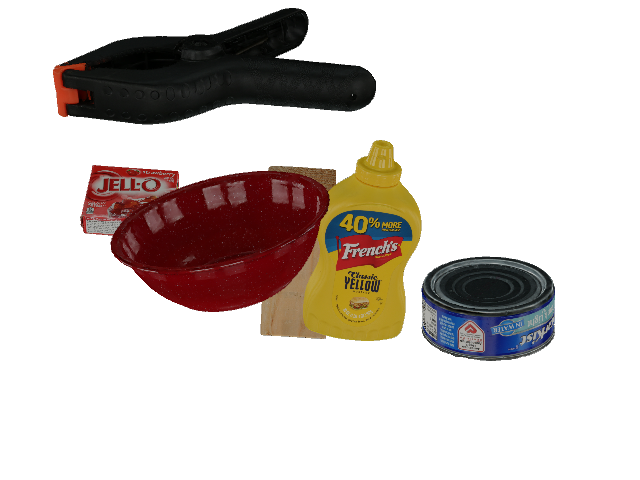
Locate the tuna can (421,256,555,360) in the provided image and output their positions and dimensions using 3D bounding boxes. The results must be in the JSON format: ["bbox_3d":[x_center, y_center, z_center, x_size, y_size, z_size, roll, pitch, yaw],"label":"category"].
[{"bbox_3d":[0.108,0.042,0.686,0.086,0.034,0.086,-3,23,1],"label":"tuna can"}]

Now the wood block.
[{"bbox_3d":[-0.030,0.015,1.400,0.090,0.206,0.091,3,24,-2],"label":"wood block"}]

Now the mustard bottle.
[{"bbox_3d":[0.042,-0.001,0.981,0.096,0.192,0.058,7,27,-4],"label":"mustard bottle"}]

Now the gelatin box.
[{"bbox_3d":[-0.189,-0.039,1.065,0.089,0.073,0.030,5,-43,-4],"label":"gelatin box"}]

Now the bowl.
[{"bbox_3d":[-0.067,0.006,0.781,0.162,0.055,0.162,-10,25,5],"label":"bowl"}]

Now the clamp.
[{"bbox_3d":[-0.064,-0.100,0.608,0.171,0.039,0.120,-4,26,-12],"label":"clamp"}]
